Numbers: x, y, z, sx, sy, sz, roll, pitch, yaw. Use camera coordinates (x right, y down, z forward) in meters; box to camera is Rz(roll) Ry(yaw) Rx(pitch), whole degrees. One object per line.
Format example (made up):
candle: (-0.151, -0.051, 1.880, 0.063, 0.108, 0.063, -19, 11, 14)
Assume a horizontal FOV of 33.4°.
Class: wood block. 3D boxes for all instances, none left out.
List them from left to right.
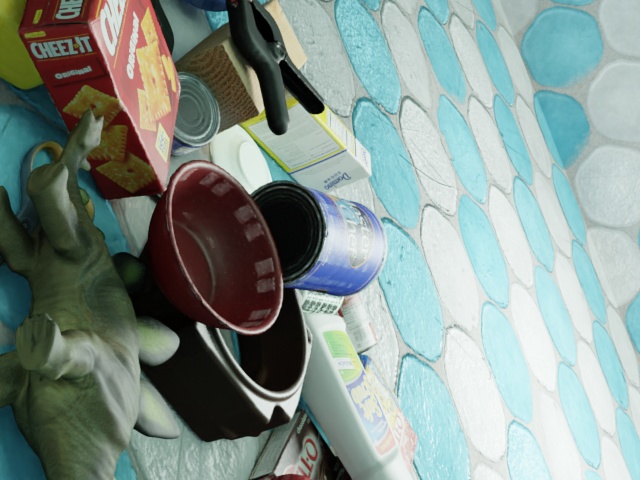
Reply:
wood block: (-0.098, -0.205, 1.268, 0.091, 0.090, 0.206, 60, 25, -17)

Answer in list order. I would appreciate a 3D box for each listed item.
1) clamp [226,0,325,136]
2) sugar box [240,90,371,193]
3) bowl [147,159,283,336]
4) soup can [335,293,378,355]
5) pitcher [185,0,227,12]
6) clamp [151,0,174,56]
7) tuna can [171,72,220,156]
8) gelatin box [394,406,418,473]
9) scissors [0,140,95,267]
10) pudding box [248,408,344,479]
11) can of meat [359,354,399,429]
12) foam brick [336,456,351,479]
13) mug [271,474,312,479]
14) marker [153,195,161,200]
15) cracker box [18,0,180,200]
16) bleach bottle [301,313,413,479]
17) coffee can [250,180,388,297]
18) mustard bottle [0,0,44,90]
clamp: (-0.051, -0.202, 1.202, 0.120, 0.039, 0.171, -22, 91, -67)
sugar box: (-0.016, -0.129, 1.369, 0.176, 0.093, 0.048, 42, 36, -46)
bowl: (-0.100, 0.014, 0.929, 0.162, 0.055, 0.162, 42, 35, -40)
soup can: (0.022, 0.091, 1.303, 0.102, 0.069, 0.068, 68, 25, -3)
pitcher: (-0.104, -0.380, 1.212, 0.145, 0.243, 0.149, 36, 61, 2)
clamp: (-0.208, -0.268, 1.157, 0.164, 0.036, 0.210, 30, 42, -53)
tuna can: (-0.149, -0.136, 1.145, 0.086, 0.034, 0.086, 17, 66, -42)
gelatin box: (0.091, 0.256, 1.358, 0.073, 0.030, 0.089, 59, 26, -20)
scissors: (-0.239, -0.004, 0.907, 0.096, 0.016, 0.201, 49, 32, -37)
pudding box: (-0.023, 0.247, 1.120, 0.090, 0.039, 0.113, 59, 26, -17)
can of meat: (0.052, 0.200, 1.292, 0.102, 0.058, 0.084, 60, 24, -20)
foam brick: (0.039, 0.280, 1.204, 0.051, 0.053, 0.078, 62, 26, -15)
mug: (-0.033, 0.289, 1.025, 0.081, 0.093, 0.117, -52, 148, -67)
marker: (-0.143, -0.030, 1.121, 0.121, 0.020, 0.020, 44, 34, -42)
cracker box: (-0.193, -0.168, 0.984, 0.213, 0.072, 0.164, 75, 12, -50)
bleach bottle: (0.040, 0.201, 1.175, 0.102, 0.068, 0.251, 14, 42, -61)
coffee can: (-0.007, 0.001, 1.068, 0.140, 0.103, 0.103, 14, 58, -61)
mustard bottle: (-0.267, -0.233, 0.982, 0.096, 0.058, 0.191, 53, 28, -41)
